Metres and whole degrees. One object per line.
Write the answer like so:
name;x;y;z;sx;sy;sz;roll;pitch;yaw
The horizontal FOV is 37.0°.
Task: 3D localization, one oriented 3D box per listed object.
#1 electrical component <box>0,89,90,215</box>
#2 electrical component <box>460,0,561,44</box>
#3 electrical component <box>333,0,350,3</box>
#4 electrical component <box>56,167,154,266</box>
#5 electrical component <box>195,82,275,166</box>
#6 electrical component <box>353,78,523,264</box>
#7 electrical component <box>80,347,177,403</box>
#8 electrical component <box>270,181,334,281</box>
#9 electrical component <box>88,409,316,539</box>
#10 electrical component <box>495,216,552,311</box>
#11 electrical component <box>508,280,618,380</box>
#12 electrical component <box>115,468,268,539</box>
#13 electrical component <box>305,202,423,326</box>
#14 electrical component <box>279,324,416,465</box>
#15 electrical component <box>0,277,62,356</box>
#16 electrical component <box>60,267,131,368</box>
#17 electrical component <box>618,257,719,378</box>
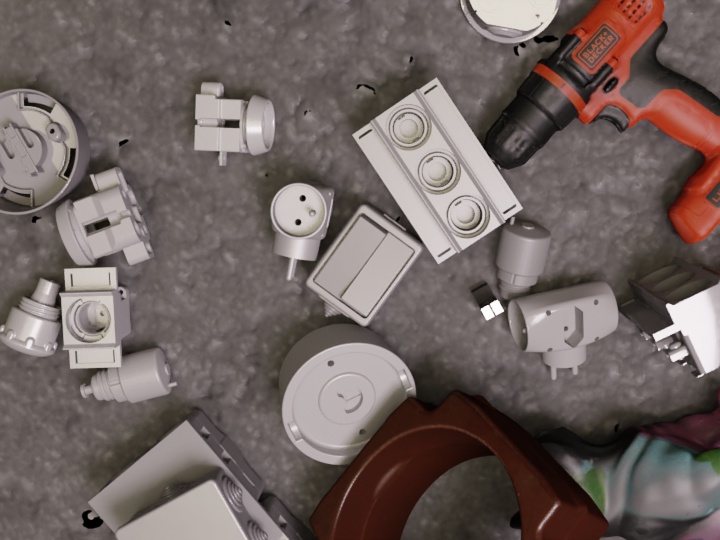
electrical component;-0.268;-0.095;0.865;0.099;0.064;0.099;0;95;2
electrical component;0.119;-0.220;0.843;0.080;0.051;0.080;0;95;2
electrical component;-0.084;-0.287;0.841;0.186;0.060;0.105;17;96;1
electrical component;-0.209;-0.037;0.872;0.057;0.058;0.078;-20;94;1
electrical component;-0.100;-0.117;0.866;0.055;0.048;0.066;3;96;10
electrical component;0.061;-0.078;0.853;0.079;0.063;0.121;-34;93;5
electrical component;-0.192;0.091;0.891;0.078;0.040;0.040;-15;95;4
electrical component;-0.049;-0.031;0.855;0.043;0.077;0.079;11;96;1
electrical component;-0.117;0.220;0.890;0.105;0.060;0.186;-40;93;5
electrical component;0.129;-0.004;0.869;0.040;0.040;0.078;10;113;1
electrical component;0.164;0.052;0.868;0.077;0.043;0.079;-12;115;-11
electrical component;-0.126;0.212;0.833;0.100;0.048;0.099;-29;93;4
electrical component;0.000;0.000;0.864;0.062;0.061;0.096;36;96;-1
electrical component;-0.014;0.095;0.869;0.108;0.060;0.108;-5;113;-12
electrical component;-0.267;0.038;0.888;0.048;0.048;0.062;21;89;0
electrical component;-0.213;0.037;0.875;0.042;0.064;0.081;-1;95;3
electrical component;0.253;0.035;0.826;0.079;0.121;0.063;-26;96;5
